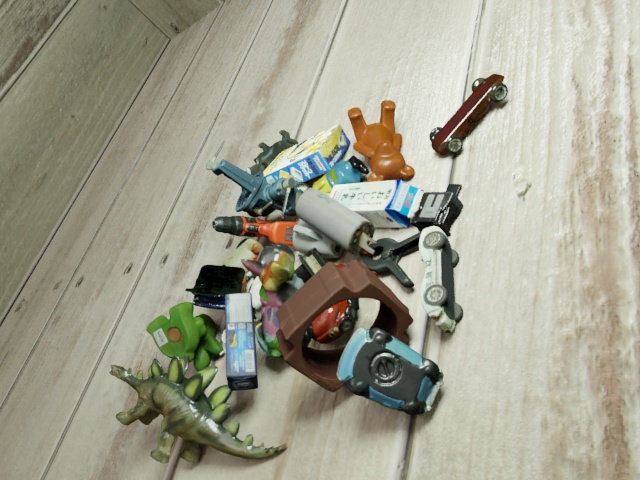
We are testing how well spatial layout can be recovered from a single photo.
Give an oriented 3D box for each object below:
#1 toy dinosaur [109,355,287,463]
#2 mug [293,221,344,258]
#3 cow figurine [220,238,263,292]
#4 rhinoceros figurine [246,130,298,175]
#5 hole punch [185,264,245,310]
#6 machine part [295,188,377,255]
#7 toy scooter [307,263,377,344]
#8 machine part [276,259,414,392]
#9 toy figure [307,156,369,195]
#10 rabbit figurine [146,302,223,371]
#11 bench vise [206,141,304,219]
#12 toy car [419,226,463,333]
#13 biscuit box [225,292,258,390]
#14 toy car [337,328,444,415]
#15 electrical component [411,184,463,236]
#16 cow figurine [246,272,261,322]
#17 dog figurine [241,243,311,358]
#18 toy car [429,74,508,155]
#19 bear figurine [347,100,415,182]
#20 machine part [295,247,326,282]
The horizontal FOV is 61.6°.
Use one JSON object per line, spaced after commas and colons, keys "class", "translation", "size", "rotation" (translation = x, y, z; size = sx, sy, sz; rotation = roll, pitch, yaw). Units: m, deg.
{"class": "toy dinosaur", "translation": [-0.273, 0.353, 1.104], "size": [0.472, 0.105, 0.198], "rotation": [23, 92, 28]}
{"class": "mug", "translation": [-0.002, -0.004, 1.199], "size": [0.107, 0.109, 0.081], "rotation": [17, 73, 39]}
{"class": "cow figurine", "translation": [-0.224, 0.076, 1.375], "size": [0.195, 0.085, 0.127], "rotation": [-48, 33, -4]}
{"class": "rhinoceros figurine", "translation": [-0.140, -0.239, 1.592], "size": [0.190, 0.073, 0.112], "rotation": [-32, 49, 20]}
{"class": "hole punch", "translation": [-0.236, 0.127, 1.262], "size": [0.116, 0.142, 0.092], "rotation": [-83, 2, -59]}
{"class": "machine part", "translation": [0.029, -0.042, 1.127], "size": [0.243, 0.079, 0.079], "rotation": [36, 86, 36]}
{"class": "toy scooter", "translation": [0.048, 0.116, 1.058], "size": [0.135, 0.075, 0.184], "rotation": [-16, 43, 37]}
{"class": "machine part", "translation": [0.040, 0.148, 0.925], "size": [0.201, 0.201, 0.087], "rotation": [-44, 34, 8]}
{"class": "toy figure", "translation": [0.035, -0.129, 1.290], "size": [0.180, 0.082, 0.089], "rotation": [-42, 15, 23]}
{"class": "rabbit figurine", "translation": [-0.293, 0.221, 1.278], "size": [0.121, 0.170, 0.159], "rotation": [-42, 77, 14]}
{"class": "bench vise", "translation": [-0.167, -0.132, 1.330], "size": [0.224, 0.240, 0.129], "rotation": [-9, 52, 63]}
{"class": "toy car", "translation": [0.206, 0.065, 0.933], "size": [0.056, 0.073, 0.202], "rotation": [-19, 45, 31]}
{"class": "biscuit box", "translation": [-0.163, 0.206, 1.107], "size": [0.059, 0.062, 0.203], "rotation": [-4, 48, -7]}
{"class": "toy car", "translation": [0.113, 0.210, 0.868], "size": [0.162, 0.103, 0.109], "rotation": [23, 83, 8]}
{"class": "electrical component", "translation": [0.237, -0.068, 1.046], "size": [0.075, 0.047, 0.119], "rotation": [11, 68, 50]}
{"class": "cow figurine", "translation": [-0.134, 0.113, 1.264], "size": [0.098, 0.068, 0.167], "rotation": [-45, 32, 24]}
{"class": "dog figurine", "translation": [-0.087, 0.116, 1.060], "size": [0.109, 0.219, 0.191], "rotation": [8, 61, 25]}
{"class": "toy car", "translation": [0.315, -0.262, 1.134], "size": [0.202, 0.053, 0.089], "rotation": [-49, 25, 7]}
{"class": "bear figurine", "translation": [0.138, -0.216, 1.220], "size": [0.120, 0.131, 0.196], "rotation": [-12, 36, 2]}
{"class": "machine part", "translation": [-0.039, 0.082, 1.181], "size": [0.139, 0.084, 0.039], "rotation": [-42, -2, 20]}
